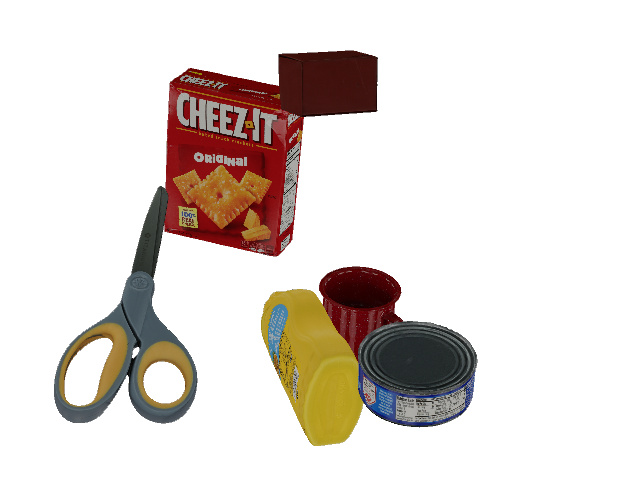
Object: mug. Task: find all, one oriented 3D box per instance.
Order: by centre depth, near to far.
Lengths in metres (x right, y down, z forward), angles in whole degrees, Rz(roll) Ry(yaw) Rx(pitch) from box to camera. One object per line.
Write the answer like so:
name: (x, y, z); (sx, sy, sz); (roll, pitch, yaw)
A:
mug: (0.052, 0.092, 1.215); (0.117, 0.081, 0.093); (26, 37, 35)

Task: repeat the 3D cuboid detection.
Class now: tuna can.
tuna can: (0.070, 0.096, 0.775); (0.086, 0.034, 0.086); (0, 31, 0)

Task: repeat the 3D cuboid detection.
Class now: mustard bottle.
mustard bottle: (-0.016, 0.101, 1.006); (0.058, 0.096, 0.192); (-5, 27, -17)

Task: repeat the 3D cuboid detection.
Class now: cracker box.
cracker box: (-0.114, -0.098, 1.376); (0.164, 0.214, 0.072); (13, 29, 14)

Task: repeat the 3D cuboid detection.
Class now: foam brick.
foam brick: (0.007, -0.143, 0.968); (0.078, 0.051, 0.053); (-7, 19, -23)

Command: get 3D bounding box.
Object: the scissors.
scissors: (-0.105, 0.044, 0.708); (0.096, 0.201, 0.016); (20, -42, 6)
